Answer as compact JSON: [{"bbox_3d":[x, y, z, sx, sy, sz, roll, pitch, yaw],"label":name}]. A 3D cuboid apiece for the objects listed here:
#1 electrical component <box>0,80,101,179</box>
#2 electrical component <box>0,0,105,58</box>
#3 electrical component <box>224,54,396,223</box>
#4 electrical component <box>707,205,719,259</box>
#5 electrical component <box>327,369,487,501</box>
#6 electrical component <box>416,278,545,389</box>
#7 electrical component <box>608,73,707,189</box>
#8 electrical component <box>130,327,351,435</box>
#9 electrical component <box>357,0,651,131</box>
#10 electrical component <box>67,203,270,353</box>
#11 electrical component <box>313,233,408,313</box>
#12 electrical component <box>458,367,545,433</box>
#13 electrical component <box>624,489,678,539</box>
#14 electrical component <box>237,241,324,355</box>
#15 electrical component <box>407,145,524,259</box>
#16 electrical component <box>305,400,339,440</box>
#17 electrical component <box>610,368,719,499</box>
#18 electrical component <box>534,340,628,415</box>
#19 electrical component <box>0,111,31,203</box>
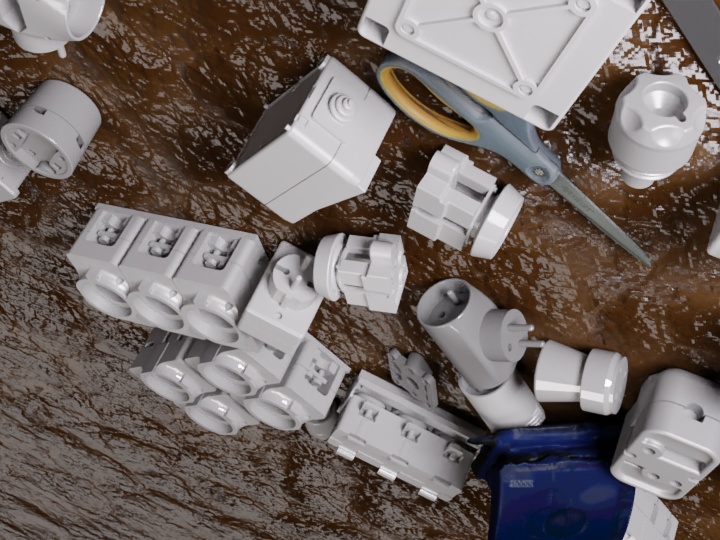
[{"bbox_3d":[-0.214,-0.099,0.751,0.055,0.047,0.055,19,150,12],"label":"electrical component"},{"bbox_3d":[-0.195,-0.158,0.647,0.077,0.043,0.079,20,151,9],"label":"electrical component"},{"bbox_3d":[-0.023,-0.075,0.630,0.061,0.061,0.096,37,148,-19],"label":"electrical component"},{"bbox_3d":[0.214,-0.008,0.541,0.066,0.076,0.047,22,151,6],"label":"electrical component"},{"bbox_3d":[0.039,0.146,0.933,0.121,0.063,0.078,27,150,-2],"label":"electrical component"},{"bbox_3d":[0.091,0.046,0.753,0.079,0.043,0.077,-2,141,39],"label":"electrical component"},{"bbox_3d":[0.145,-0.065,0.536,0.043,0.043,0.062,19,151,11],"label":"electrical component"},{"bbox_3d":[-0.114,0.092,0.967,0.105,0.060,0.186,42,146,-27],"label":"electrical component"},{"bbox_3d":[0.067,-0.131,0.478,0.109,0.056,0.108,27,150,-2],"label":"electrical component"},{"bbox_3d":[-0.147,0.009,0.858,0.150,0.061,0.089,12,148,23],"label":"electrical component"},{"bbox_3d":[0.000,0.000,0.749,0.055,0.048,0.066,7,147,16],"label":"electrical component"},{"bbox_3d":[0.112,0.102,0.827,0.043,0.043,0.081,1,142,37],"label":"electrical component"},{"bbox_3d":[0.224,0.216,0.910,0.050,0.055,0.089,-7,137,43],"label":"electrical component"},{"bbox_3d":[-0.049,0.013,0.786,0.047,0.065,0.076,28,150,-4],"label":"electrical component"},{"bbox_3d":[0.064,-0.037,0.641,0.055,0.048,0.066,29,151,10],"label":"electrical component"},{"bbox_3d":[-0.038,0.129,0.993,0.035,0.035,0.061,11,145,23],"label":"electrical component"},{"bbox_3d":[0.216,0.111,0.745,0.054,0.059,0.095,22,150,7],"label":"electrical component"},{"bbox_3d":[0.154,0.075,0.750,0.055,0.045,0.045,10,147,25],"label":"electrical component"},{"bbox_3d":[-0.305,-0.095,0.825,0.100,0.048,0.099,-7,137,43],"label":"electrical component"}]
